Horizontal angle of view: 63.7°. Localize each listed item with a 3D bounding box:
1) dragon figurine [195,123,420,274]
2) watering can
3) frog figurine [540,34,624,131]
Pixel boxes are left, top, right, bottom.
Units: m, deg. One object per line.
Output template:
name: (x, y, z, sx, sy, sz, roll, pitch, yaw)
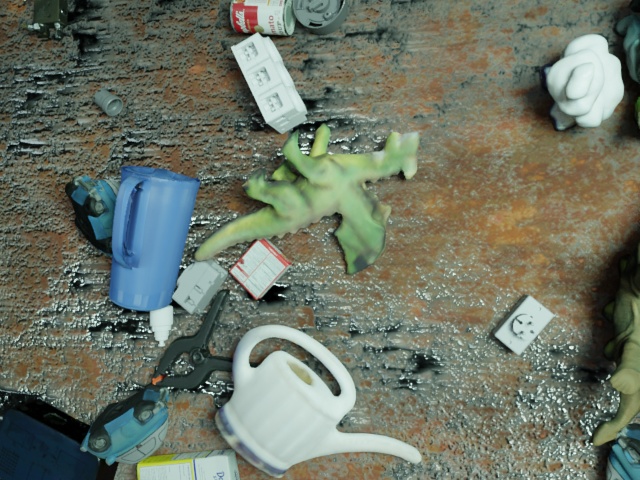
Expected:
dragon figurine: (0.003, -0.044, 0.866, 0.243, 0.122, 0.408, 43, 97, 4)
watering can: (-0.022, 0.300, 0.846, 0.348, 0.104, 0.223, 43, 97, 2)
frog figurine: (0.392, -0.236, 0.755, 0.123, 0.159, 0.137, 8, 90, 11)
